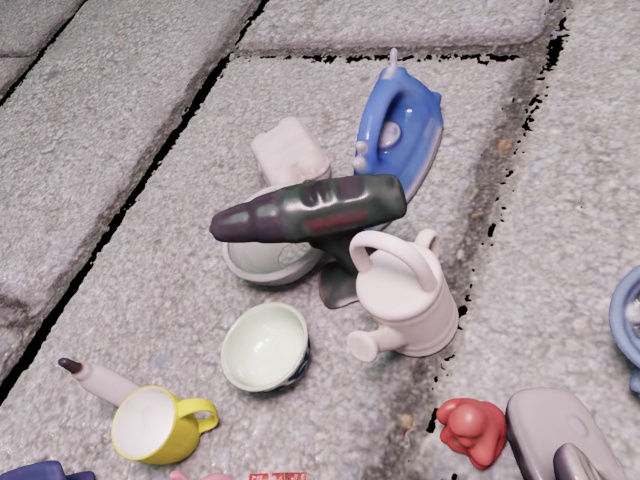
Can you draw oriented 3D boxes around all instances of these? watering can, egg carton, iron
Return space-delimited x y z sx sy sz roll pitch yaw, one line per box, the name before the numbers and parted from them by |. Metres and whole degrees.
watering can | 0.091 0.059 0.653 0.100 0.195 0.173 -4 56 22
egg carton | -0.049 -0.132 0.931 0.107 0.070 0.150 -32 50 1
iron | 0.091 -0.144 0.829 0.118 0.142 0.258 7 61 29

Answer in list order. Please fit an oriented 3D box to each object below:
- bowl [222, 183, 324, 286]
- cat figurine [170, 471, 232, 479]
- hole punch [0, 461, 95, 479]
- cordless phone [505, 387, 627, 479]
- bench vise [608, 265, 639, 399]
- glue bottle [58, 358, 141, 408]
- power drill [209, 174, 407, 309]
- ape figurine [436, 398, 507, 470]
bowl | -0.054 0.003 0.836 0.167 0.075 0.167 -12 53 17
cat figurine | -0.138 0.315 0.629 0.067 0.118 0.127 -29 50 4
hole punch | -0.352 0.342 0.725 0.108 0.091 0.101 -19 52 12
cordless phone | 0.220 0.188 0.510 0.094 0.186 0.147 -25 51 7
bench vise | 0.340 0.033 0.541 0.121 0.220 0.207 0 58 25
glue bottle | -0.277 0.188 0.744 0.077 0.174 0.037 12 63 31
power drill | 0.007 0.003 0.721 0.229 0.209 0.075 -19 52 12
ape figurine | 0.156 0.195 0.595 0.076 0.092 0.077 -23 51 9
